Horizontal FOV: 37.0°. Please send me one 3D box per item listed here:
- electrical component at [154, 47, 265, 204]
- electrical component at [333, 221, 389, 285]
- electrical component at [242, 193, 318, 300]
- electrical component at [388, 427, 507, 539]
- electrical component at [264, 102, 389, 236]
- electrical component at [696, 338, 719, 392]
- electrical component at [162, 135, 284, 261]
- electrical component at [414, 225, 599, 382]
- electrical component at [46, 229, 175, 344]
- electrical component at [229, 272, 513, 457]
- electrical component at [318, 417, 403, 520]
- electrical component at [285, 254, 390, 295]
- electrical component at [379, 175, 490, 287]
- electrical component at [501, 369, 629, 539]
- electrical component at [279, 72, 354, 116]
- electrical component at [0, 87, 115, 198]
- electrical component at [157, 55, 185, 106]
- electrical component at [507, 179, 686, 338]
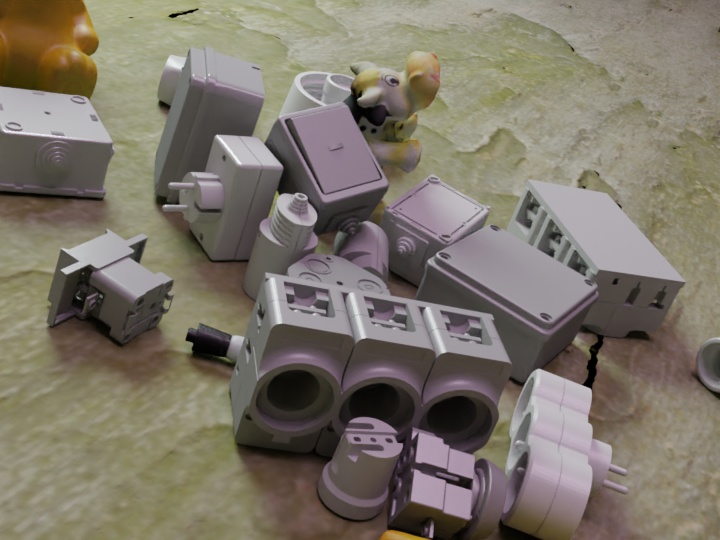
[{"bbox_3d":[-0.122,-0.112,0.859,0.057,0.113,0.078,14,29,-18],"label":"electrical component"},{"bbox_3d":[0.000,0.000,0.816,0.043,0.043,0.081,17,29,-7],"label":"electrical component"},{"bbox_3d":[-0.054,-0.018,0.773,0.043,0.081,0.043,16,29,-9],"label":"electrical component"},{"bbox_3d":[0.051,0.127,0.619,0.055,0.048,0.066,18,52,-10],"label":"electrical component"},{"bbox_3d":[-0.023,-0.071,0.806,0.062,0.061,0.096,-18,71,-30],"label":"electrical component"},{"bbox_3d":[0.312,0.076,0.885,0.055,0.045,0.045,-1,35,-35],"label":"electrical component"},{"bbox_3d":[-0.109,-0.053,0.796,0.076,0.083,0.047,-1,35,-35],"label":"electrical component"},{"bbox_3d":[0.113,0.023,0.836,0.109,0.056,0.109,32,30,21],"label":"electrical component"},{"bbox_3d":[-0.159,0.012,0.694,0.064,0.042,0.081,31,30,15],"label":"electrical component"},{"bbox_3d":[0.005,0.067,0.653,0.150,0.089,0.061,11,30,-17],"label":"electrical component"},{"bbox_3d":[0.001,0.113,0.616,0.040,0.046,0.040,16,29,-9],"label":"electrical component"},{"bbox_3d":[-0.021,0.029,0.743,0.080,0.051,0.080,16,29,-9],"label":"electrical component"},{"bbox_3d":[0.054,-0.026,0.886,0.062,0.061,0.096,31,37,17],"label":"electrical component"},{"bbox_3d":[0.136,0.121,0.682,0.074,0.052,0.138,21,28,1],"label":"electrical component"},{"bbox_3d":[-0.022,-0.157,1.058,0.108,0.060,0.108,16,29,-9],"label":"electrical component"},{"bbox_3d":[-0.244,-0.100,0.825,0.100,0.048,0.099,2,32,-32],"label":"electrical component"},{"bbox_3d":[-0.149,-0.162,1.001,0.077,0.044,0.079,18,28,-5],"label":"electrical component"},{"bbox_3d":[0.202,-0.011,0.947,0.089,0.061,0.150,8,31,-23],"label":"electrical component"}]
